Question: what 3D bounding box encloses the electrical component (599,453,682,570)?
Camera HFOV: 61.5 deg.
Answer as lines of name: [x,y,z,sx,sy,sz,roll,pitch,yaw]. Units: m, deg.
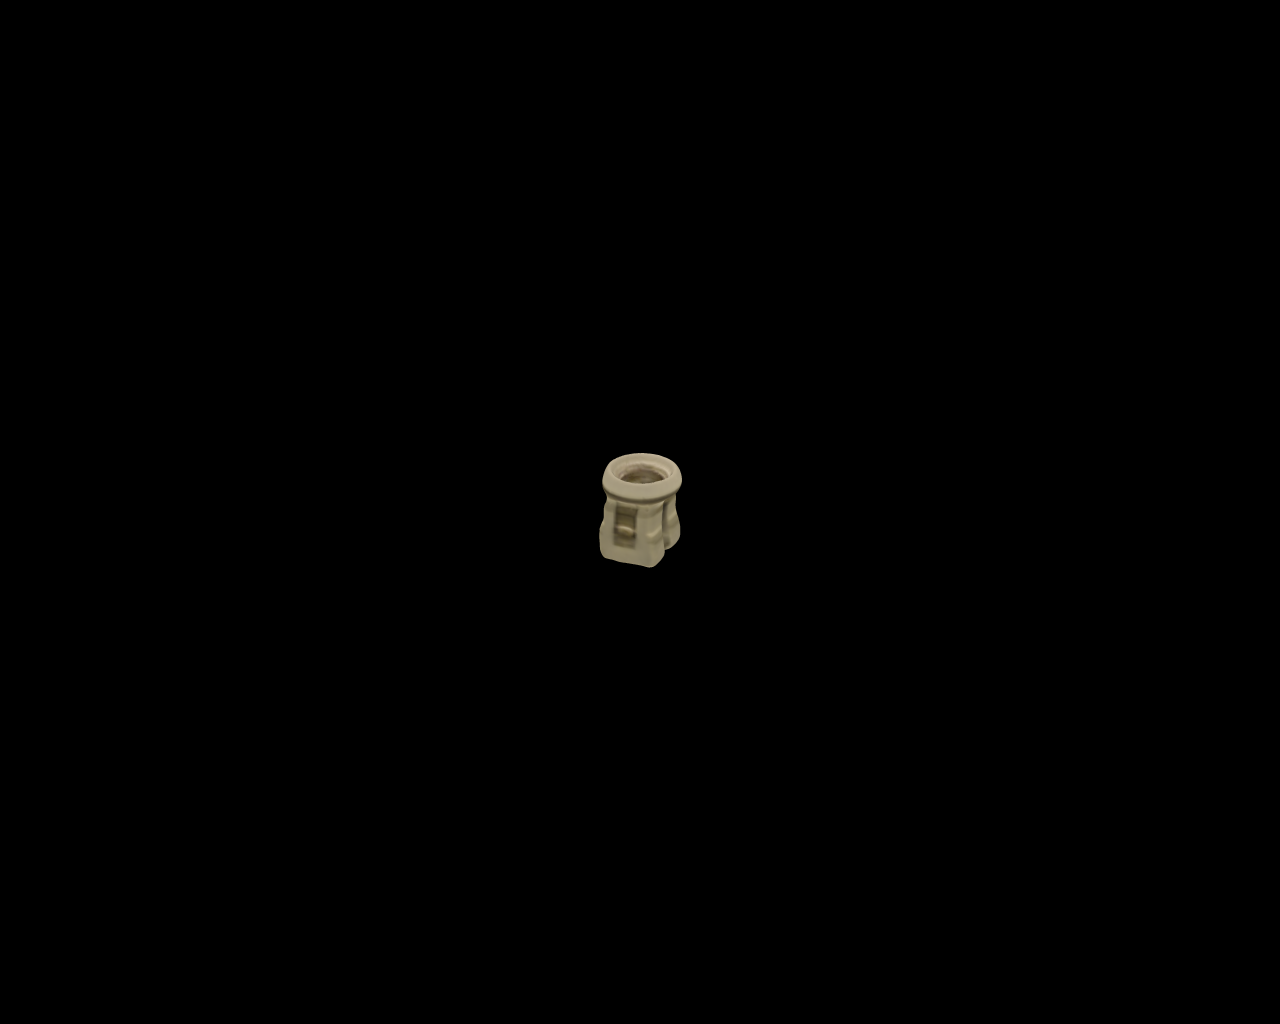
electrical component: [0.001,-0.003,0.650,0.048,0.055,0.066,11,29,21]
